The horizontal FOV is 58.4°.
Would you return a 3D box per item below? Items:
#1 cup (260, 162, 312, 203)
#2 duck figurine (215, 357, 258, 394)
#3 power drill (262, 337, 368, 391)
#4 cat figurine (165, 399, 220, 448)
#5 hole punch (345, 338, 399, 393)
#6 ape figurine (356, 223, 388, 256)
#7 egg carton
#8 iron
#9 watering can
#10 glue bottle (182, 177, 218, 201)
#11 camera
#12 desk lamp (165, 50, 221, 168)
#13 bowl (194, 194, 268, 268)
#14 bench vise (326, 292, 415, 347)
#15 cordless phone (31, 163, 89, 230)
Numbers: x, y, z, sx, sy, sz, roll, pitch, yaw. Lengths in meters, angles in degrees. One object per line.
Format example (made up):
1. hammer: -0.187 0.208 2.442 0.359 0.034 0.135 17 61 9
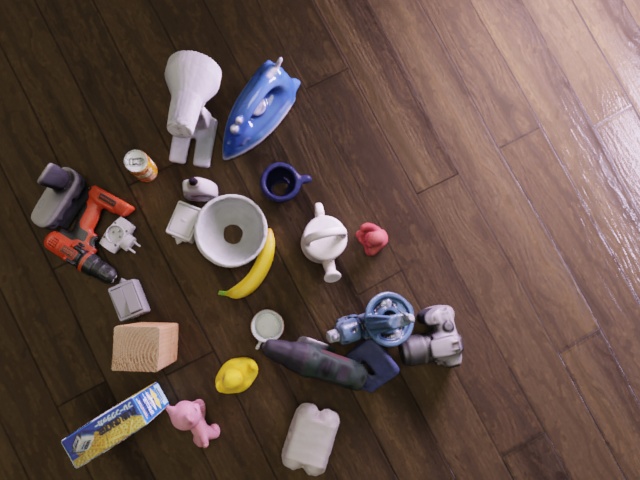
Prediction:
1. cup: -0.079 -0.129 1.333 0.118 0.095 0.092 -10 85 -5
2. duck figurine: -0.189 0.309 1.288 0.104 0.086 0.077 -31 87 -6
3. power drill: -0.015 0.261 1.243 0.229 0.208 0.076 19 83 -2
4. cat figurine: -0.280 0.401 1.257 0.067 0.117 0.128 -34 87 -6
5. hole punch: 0.115 0.287 1.308 0.101 0.091 0.108 -40 88 -6
6. ape figurine: 0.124 -0.003 1.336 0.076 0.092 0.078 6 84 -3
7. egg carton: -0.022 0.449 1.293 0.107 0.069 0.150 17 84 -2
8. iron: -0.153 -0.304 1.322 0.118 0.141 0.258 33 83 0
9. watering can: 0.014 0.004 1.277 0.101 0.194 0.173 -32 87 -6
10. glue bottle: -0.274 -0.118 1.280 0.078 0.173 0.037 -5 85 -4
11. camera: 0.250 0.231 1.317 0.137 0.100 0.143 -12 85 -5
12. desk lamp: -0.286 -0.286 1.275 0.118 0.213 0.203 8 84 -3
13. bowl: -0.203 -0.019 1.324 0.167 0.074 0.167 0 84 -4
14. bench vise: 0.125 0.195 1.253 0.207 0.219 0.121 -34 87 -6
15. cordless phone: -0.591 -0.100 1.251 0.094 0.185 0.148 27 83 0
